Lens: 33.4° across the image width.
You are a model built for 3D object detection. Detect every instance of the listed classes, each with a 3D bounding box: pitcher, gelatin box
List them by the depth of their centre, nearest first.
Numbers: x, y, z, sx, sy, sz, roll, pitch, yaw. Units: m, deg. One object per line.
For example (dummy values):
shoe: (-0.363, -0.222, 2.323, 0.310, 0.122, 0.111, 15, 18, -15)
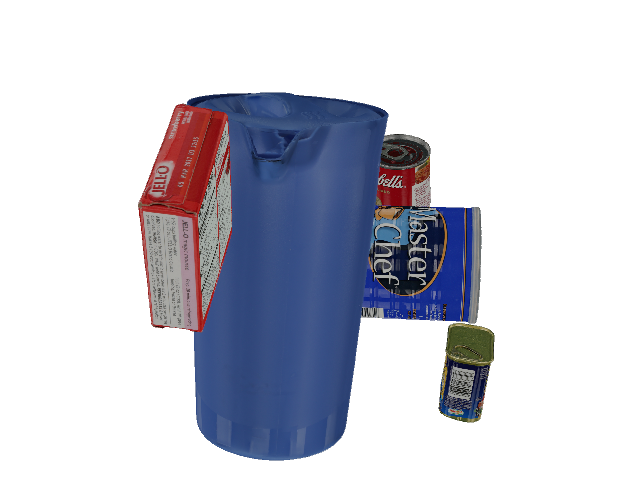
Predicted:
gelatin box: (-0.066, -0.010, 0.529, 0.030, 0.073, 0.089, 7, -43, 4)
pitcher: (-0.027, 0.018, 0.746, 0.148, 0.243, 0.145, -9, 20, -39)

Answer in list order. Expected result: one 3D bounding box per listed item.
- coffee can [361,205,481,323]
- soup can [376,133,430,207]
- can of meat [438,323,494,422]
coffee can: (0.069, 0.019, 0.944, 0.140, 0.103, 0.102, 2, 0, 6)
soup can: (0.084, -0.054, 1.148, 0.068, 0.102, 0.068, -2, 36, 1)
can of meat: (0.176, 0.160, 1.296, 0.057, 0.084, 0.102, 9, 21, 6)
